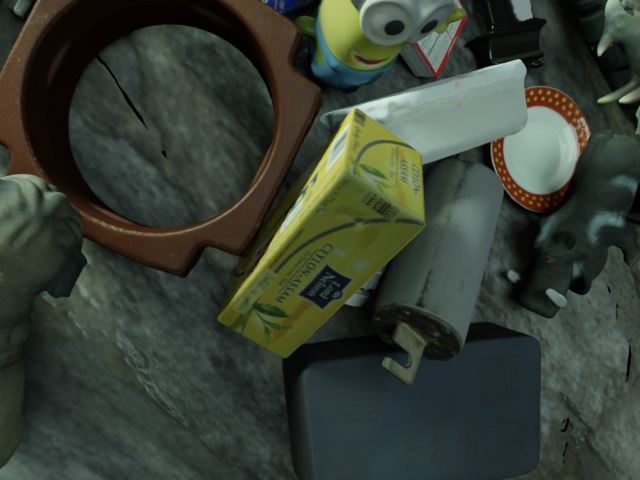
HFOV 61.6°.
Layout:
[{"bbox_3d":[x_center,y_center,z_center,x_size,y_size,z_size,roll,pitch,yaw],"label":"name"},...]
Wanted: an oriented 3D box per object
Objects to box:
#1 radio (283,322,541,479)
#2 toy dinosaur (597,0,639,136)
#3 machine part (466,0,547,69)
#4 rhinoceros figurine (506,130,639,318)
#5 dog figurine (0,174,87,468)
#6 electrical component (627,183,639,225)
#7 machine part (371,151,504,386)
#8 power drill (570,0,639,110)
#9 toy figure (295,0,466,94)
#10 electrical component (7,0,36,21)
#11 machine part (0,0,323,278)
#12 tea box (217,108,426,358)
[{"bbox_3d":[0.087,0.154,0.490,0.230,0.073,0.131,-3,91,-16],"label":"radio"},{"bbox_3d":[0.441,-0.133,0.569,0.404,0.131,0.192,22,111,-39],"label":"toy dinosaur"},{"bbox_3d":[0.182,-0.238,0.542,0.084,0.039,0.138,-14,95,-12],"label":"machine part"},{"bbox_3d":[0.259,-0.010,0.528,0.112,0.073,0.190,17,103,-35],"label":"rhinoceros figurine"},{"bbox_3d":[-0.203,0.070,0.326,0.191,0.121,0.172,-28,101,19],"label":"dog figurine"},{"bbox_3d":[0.373,-0.042,0.583,0.119,0.075,0.047,13,86,-20],"label":"electrical component"},{"bbox_3d":[0.105,0.012,0.463,0.079,0.079,0.243,35,55,-14],"label":"machine part"},{"bbox_3d":[0.353,-0.286,0.580,0.207,0.086,0.231,-40,109,-7],"label":"power drill"},{"bbox_3d":[0.033,-0.173,0.418,0.082,0.180,0.089,-34,97,-17],"label":"toy figure"},{"bbox_3d":[-0.202,-0.206,0.425,0.063,0.021,0.094,29,81,-16],"label":"electrical component"},{"bbox_3d":[-0.116,-0.090,0.400,0.201,0.087,0.201,26,89,-5],"label":"machine part"},{"bbox_3d":[-0.001,-0.001,0.403,0.068,0.169,0.098,31,37,-14],"label":"tea box"}]
